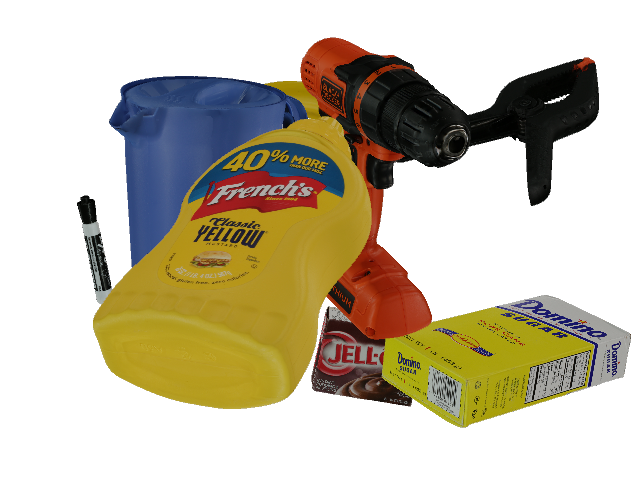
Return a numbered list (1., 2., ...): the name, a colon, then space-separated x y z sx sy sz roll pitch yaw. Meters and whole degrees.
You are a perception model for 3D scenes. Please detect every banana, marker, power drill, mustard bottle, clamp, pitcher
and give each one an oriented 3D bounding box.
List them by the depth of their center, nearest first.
1. mustard bottle: -0.027 -0.004 0.531 0.096 0.058 0.191 5 39 22
2. power drill: 0.042 -0.031 0.723 0.057 0.188 0.185 -10 28 -21
3. pitcher: -0.092 -0.014 0.902 0.149 0.243 0.145 4 20 2
4. clamp: 0.187 -0.101 0.941 0.209 0.036 0.165 -31 39 -25
5. banana: -0.048 -0.133 1.098 0.197 0.037 0.070 -12 51 -37
6. marker: -0.242 0.010 1.146 0.020 0.121 0.020 -6 21 2

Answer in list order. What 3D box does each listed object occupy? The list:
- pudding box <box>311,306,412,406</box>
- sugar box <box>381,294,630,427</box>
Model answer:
1. pudding box: 0.053 0.126 1.162 0.113 0.090 0.039 9 24 -4
2. sugar box: 0.144 0.088 0.821 0.175 0.048 0.093 -13 26 -34
